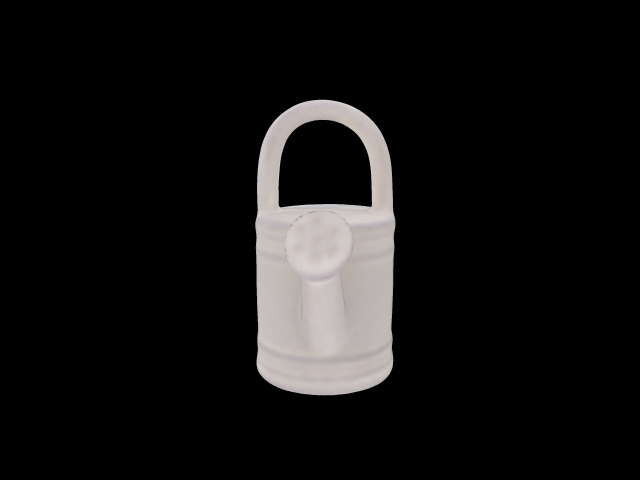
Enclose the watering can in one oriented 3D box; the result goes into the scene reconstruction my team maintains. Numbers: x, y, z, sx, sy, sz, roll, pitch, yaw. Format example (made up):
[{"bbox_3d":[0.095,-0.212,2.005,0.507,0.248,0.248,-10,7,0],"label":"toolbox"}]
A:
[{"bbox_3d":[0.006,0.001,0.400,0.101,0.194,0.172,-4,12,-19],"label":"watering can"}]
